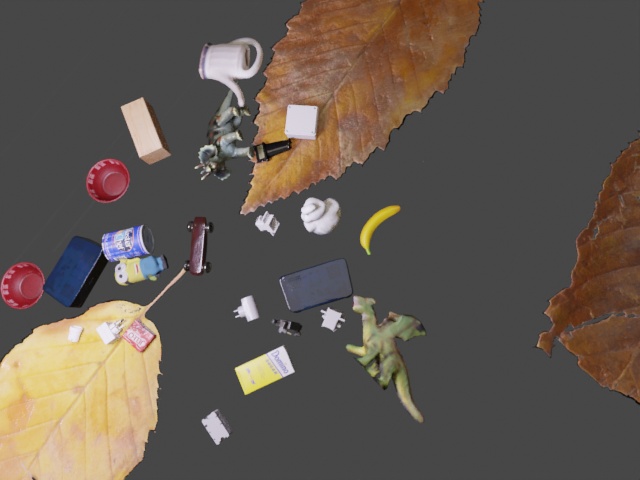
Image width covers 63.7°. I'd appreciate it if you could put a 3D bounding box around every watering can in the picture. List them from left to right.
[{"bbox_3d":[-0.325,-0.603,1.823,0.224,0.101,0.356,3,56,9],"label":"watering can"}]

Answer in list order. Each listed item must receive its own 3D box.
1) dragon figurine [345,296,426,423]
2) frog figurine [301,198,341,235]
[{"bbox_3d":[0.238,0.342,1.626,0.412,0.120,0.244,44,78,10],"label":"dragon figurine"},{"bbox_3d":[0.005,-0.085,1.695,0.137,0.158,0.123,-33,81,-1],"label":"frog figurine"}]
